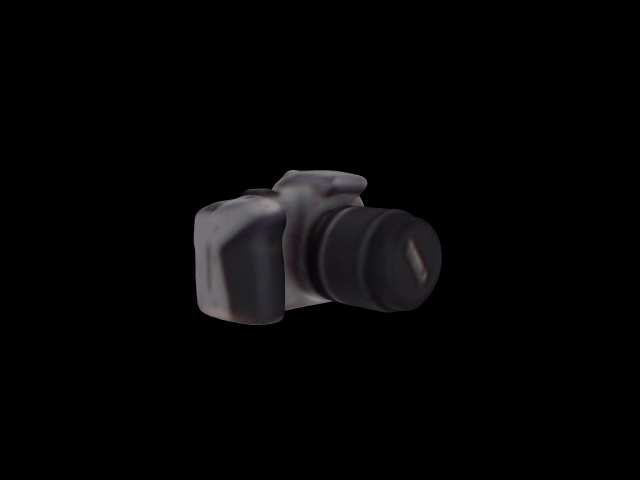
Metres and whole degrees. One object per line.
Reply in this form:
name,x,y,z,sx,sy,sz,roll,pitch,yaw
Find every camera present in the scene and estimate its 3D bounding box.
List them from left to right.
camera,0.004,0.001,0.400,0.144,0.101,0.136,-6,9,-42
